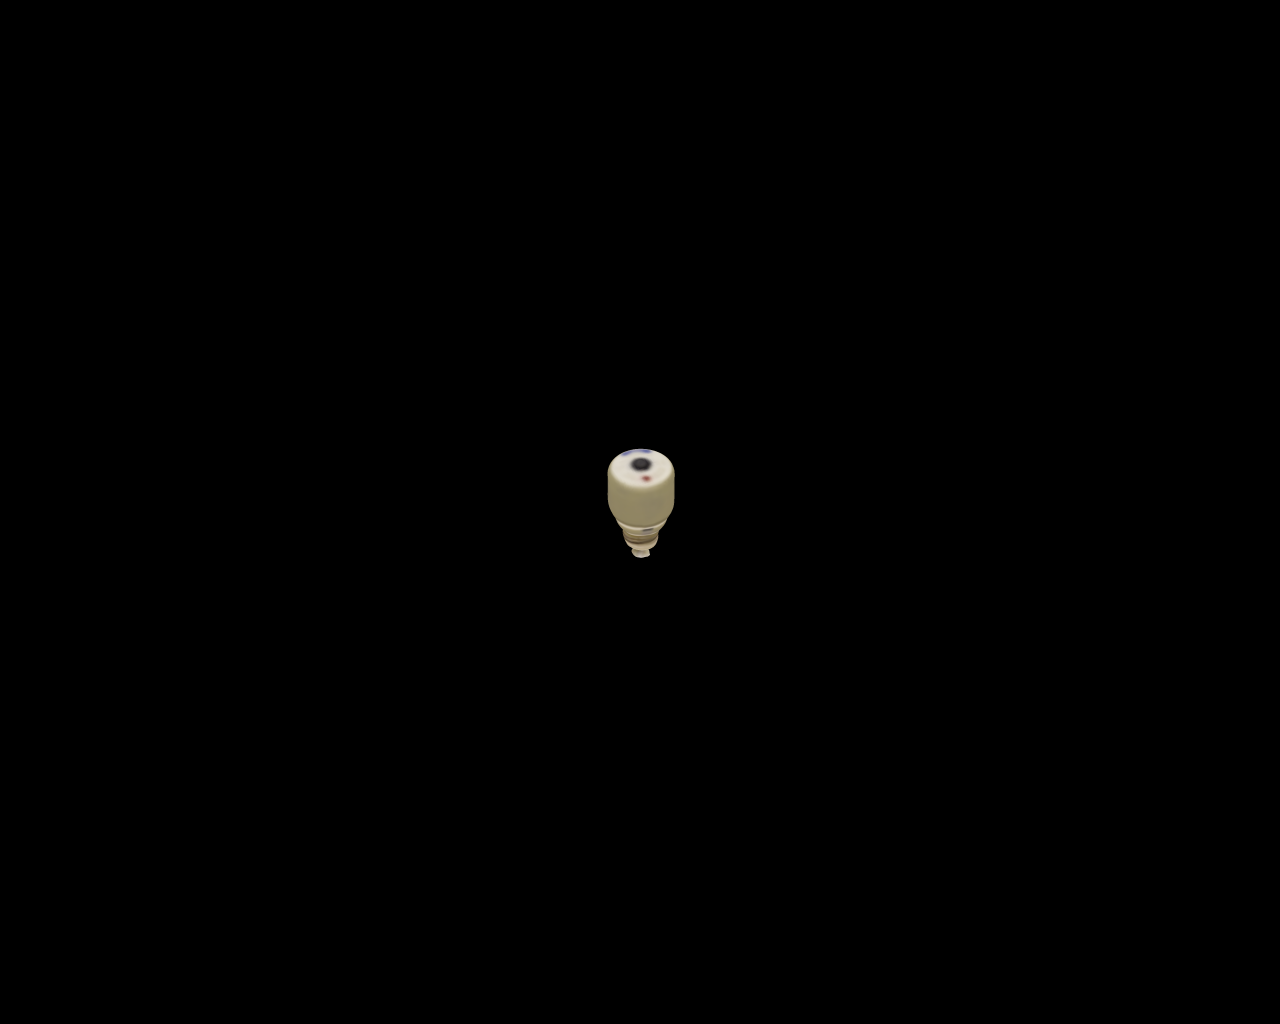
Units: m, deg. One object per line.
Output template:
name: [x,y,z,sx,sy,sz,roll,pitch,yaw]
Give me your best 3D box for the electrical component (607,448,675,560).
electrical component: [0.001,-0.003,0.650,0.040,0.078,0.040,0,42,0]
